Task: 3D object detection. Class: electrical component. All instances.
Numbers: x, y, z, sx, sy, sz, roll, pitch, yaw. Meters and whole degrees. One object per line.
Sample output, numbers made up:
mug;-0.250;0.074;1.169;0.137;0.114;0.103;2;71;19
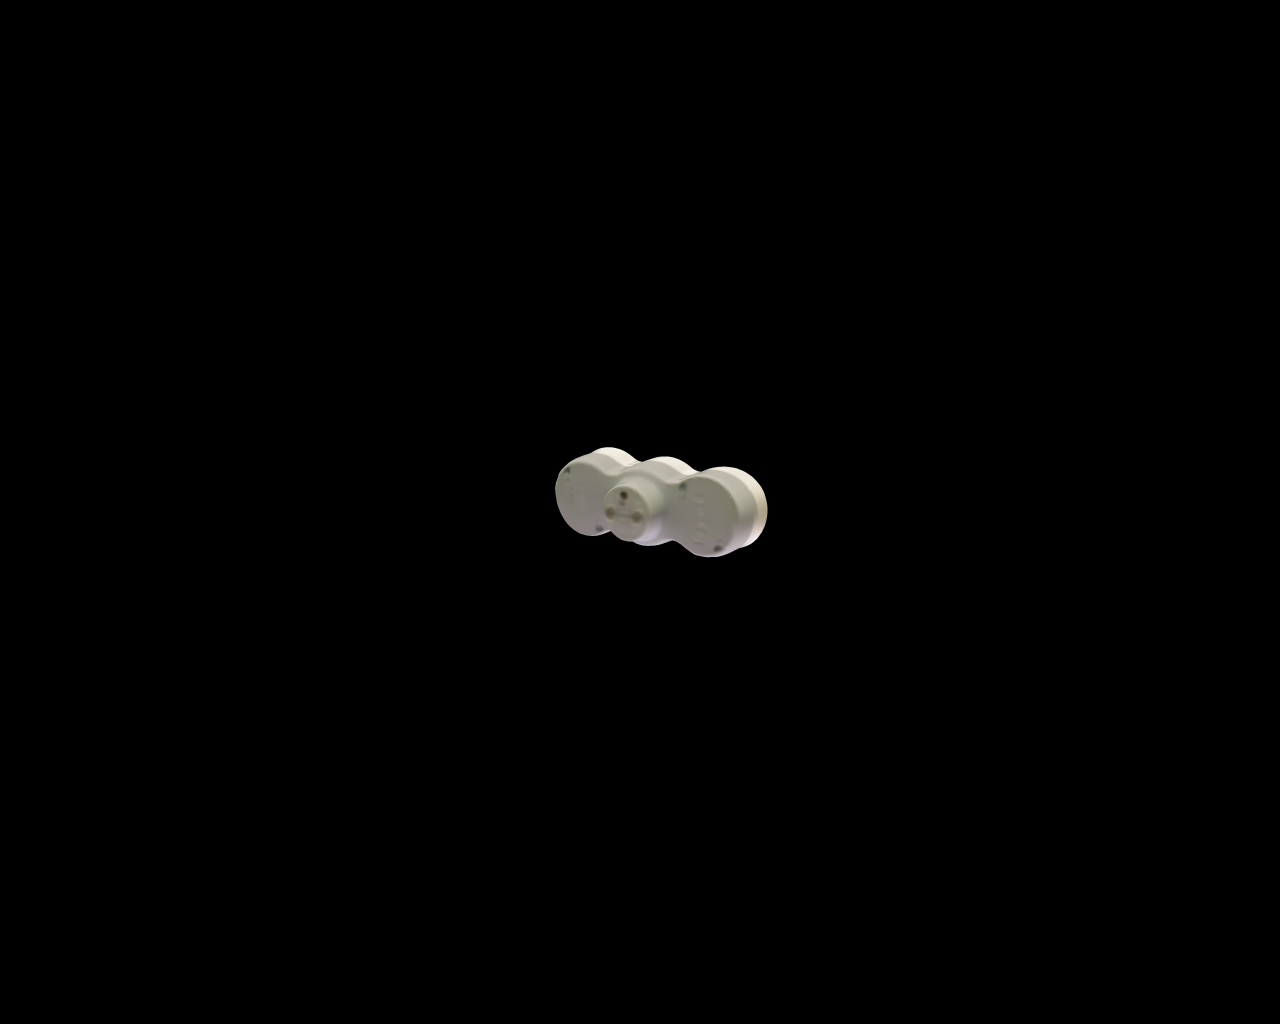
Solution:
electrical component;0.001;-0.003;0.650;0.138;0.052;0.074;10;18;33
